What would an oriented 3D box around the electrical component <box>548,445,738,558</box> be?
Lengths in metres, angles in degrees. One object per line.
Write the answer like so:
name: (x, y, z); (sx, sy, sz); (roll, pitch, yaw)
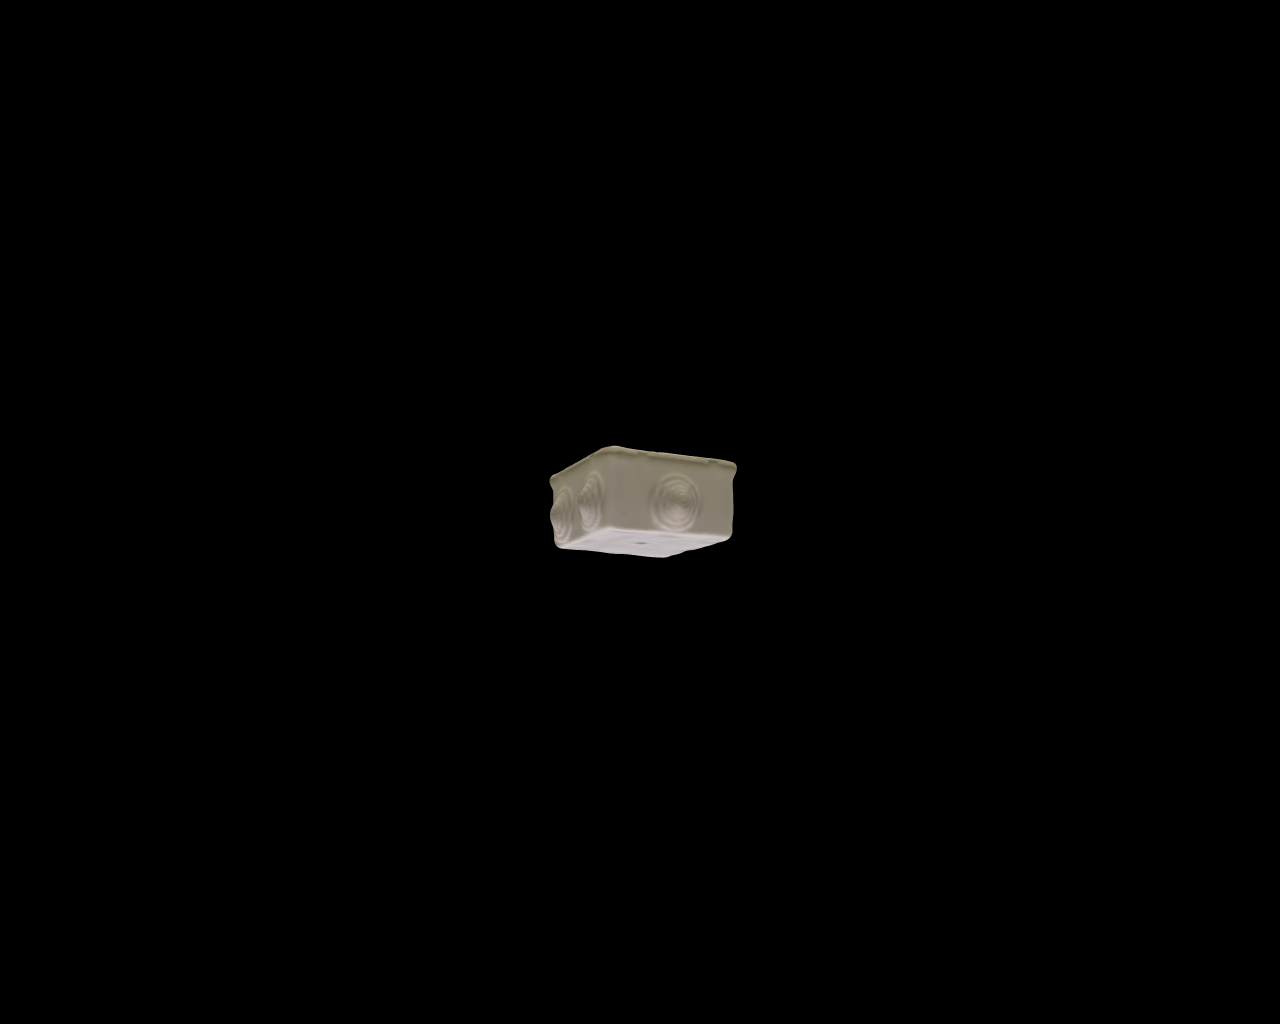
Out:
electrical component: (0.001, -0.003, 0.650); (0.100, 0.048, 0.099); (6, -13, -27)
